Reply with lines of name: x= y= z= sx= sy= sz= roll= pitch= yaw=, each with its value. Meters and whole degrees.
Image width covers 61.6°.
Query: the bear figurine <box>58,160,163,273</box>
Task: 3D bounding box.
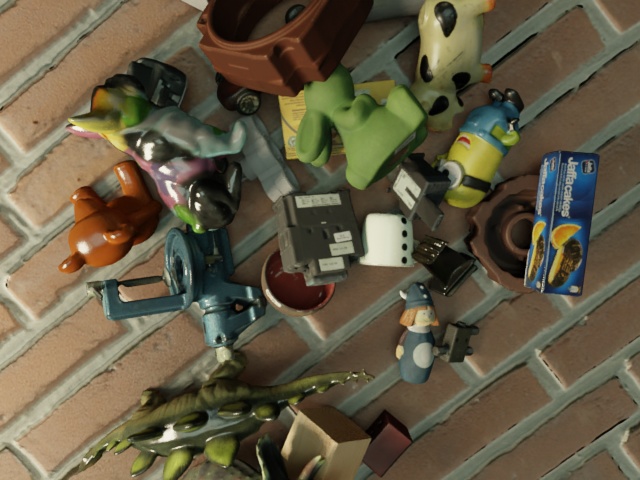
bear figurine: x=-0.299 y=-0.032 z=0.742 sx=0.120 sy=0.196 sz=0.132 roll=-31 pitch=95 yaw=6

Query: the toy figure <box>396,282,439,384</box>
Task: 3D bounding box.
toy figure: x=0.155 y=0.144 z=0.841 sx=0.058 sy=0.064 sz=0.154 roll=10 pitch=100 yaw=41

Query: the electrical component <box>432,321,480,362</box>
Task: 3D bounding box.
electrical component: x=0.212 y=0.158 z=0.837 sx=0.094 sy=0.021 sz=0.063 roll=8 pitch=98 yaw=-39

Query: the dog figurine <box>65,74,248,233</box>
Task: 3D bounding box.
dog figurine: x=-0.218 y=-0.111 z=0.709 sx=0.219 sy=0.109 sz=0.191 roll=6 pitch=92 yaw=-26

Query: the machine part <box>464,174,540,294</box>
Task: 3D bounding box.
machine part: x=0.312 y=-0.011 z=0.824 sx=0.179 sy=0.056 sz=0.179 roll=0 pitch=96 yaw=-1

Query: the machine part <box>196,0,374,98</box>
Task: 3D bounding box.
machine part: x=-0.050 y=-0.299 z=0.707 sx=0.201 sy=0.087 sz=0.201 roll=23 pitch=77 yaw=35

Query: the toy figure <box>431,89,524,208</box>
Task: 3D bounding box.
toy figure: x=0.238 y=-0.132 z=0.797 sx=0.089 sy=0.082 sz=0.180 roll=34 pitch=92 yaw=-4

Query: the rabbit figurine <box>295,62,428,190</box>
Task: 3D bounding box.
rabbit figurine: x=0.039 y=-0.159 z=0.722 sx=0.159 sy=0.121 sz=0.170 roll=-45 pitch=78 yaw=11

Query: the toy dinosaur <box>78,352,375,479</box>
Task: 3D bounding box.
toy dinosaur: x=-0.148 y=0.253 z=0.778 sx=0.472 sy=0.198 sz=0.105 roll=-23 pitch=99 yaw=4

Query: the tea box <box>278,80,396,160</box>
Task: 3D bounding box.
tea box: x=0.028 y=-0.174 z=0.793 sx=0.170 sy=0.068 sz=0.098 roll=-5 pitch=97 yaw=1

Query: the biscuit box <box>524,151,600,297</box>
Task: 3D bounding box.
biscuit box: x=0.344 y=-0.024 z=0.766 sx=0.063 sy=0.059 sz=0.202 roll=5 pitch=94 yaw=-2

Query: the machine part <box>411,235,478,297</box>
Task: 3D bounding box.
machine part: x=0.188 y=0.039 z=0.807 sx=0.084 sy=0.039 sz=0.138 roll=-41 pitch=137 yaw=9

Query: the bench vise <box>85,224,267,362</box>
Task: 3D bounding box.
bench vise: x=-0.206 y=0.078 z=0.774 sx=0.240 sy=0.129 sz=0.223 roll=-6 pitch=90 yaw=-32

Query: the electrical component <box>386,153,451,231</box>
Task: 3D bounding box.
electrical component: x=0.151 y=-0.065 z=0.774 sx=0.048 sy=0.119 sz=0.074 roll=-8 pitch=132 yaw=-31

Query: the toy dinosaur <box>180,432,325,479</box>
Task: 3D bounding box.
toy dinosaur: x=-0.146 y=0.387 z=0.797 sx=0.131 sy=0.405 sz=0.192 roll=38 pitch=52 yaw=-35

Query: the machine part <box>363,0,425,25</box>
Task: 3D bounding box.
machine part: x=0.133 y=-0.361 z=0.767 sx=0.243 sy=0.079 sz=0.079 roll=-9 pitch=97 yaw=-1

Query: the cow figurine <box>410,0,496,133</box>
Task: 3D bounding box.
cow figurine: x=0.172 y=-0.245 z=0.760 sx=0.127 sy=0.086 sz=0.194 roll=-7 pitch=123 yaw=-1

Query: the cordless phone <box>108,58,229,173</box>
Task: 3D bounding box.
cordless phone: x=-0.210 y=-0.171 z=0.796 sx=0.184 sy=0.089 sz=0.146 roll=24 pitch=96 yaw=-15

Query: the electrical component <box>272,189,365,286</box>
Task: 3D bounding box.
electrical component: x=-0.002 y=-0.002 z=0.786 sx=0.115 sy=0.058 sz=0.134 roll=-5 pitch=75 yaw=-21

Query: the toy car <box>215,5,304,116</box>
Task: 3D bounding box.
toy car: x=-0.064 y=-0.260 z=0.778 sx=0.202 sy=0.089 sz=0.053 roll=-40 pitch=140 yaw=2
